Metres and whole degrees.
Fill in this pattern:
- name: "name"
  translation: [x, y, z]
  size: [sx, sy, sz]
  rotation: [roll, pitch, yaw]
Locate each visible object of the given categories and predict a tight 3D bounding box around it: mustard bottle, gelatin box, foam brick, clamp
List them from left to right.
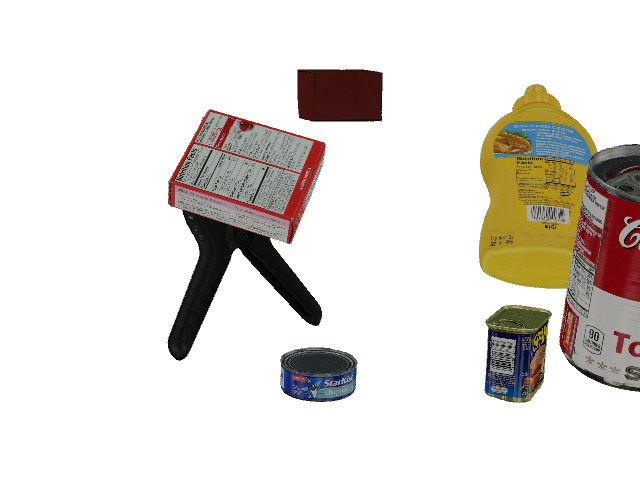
- name: "clamp"
  translation: [-0.072, -0.001, 0.993]
  size: [0.164, 0.210, 0.036]
  rotation: [-3, 0, -37]
- name: "gelatin box"
  translation: [-0.049, -0.044, 0.721]
  size: [0.089, 0.073, 0.030]
  rotation: [17, -37, 6]
- name: "foam brick"
  translation: [0.020, -0.151, 1.108]
  size: [0.078, 0.051, 0.053]
  rotation: [-3, 13, -19]
- name: "mustard bottle"
  translation: [0.179, -0.054, 0.875]
  size: [0.096, 0.191, 0.058]
  rotation: [5, -35, 2]

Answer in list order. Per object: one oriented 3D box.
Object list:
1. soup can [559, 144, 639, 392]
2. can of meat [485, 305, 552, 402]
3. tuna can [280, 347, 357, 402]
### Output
- name: "soup can"
  translation: [0.156, 0.013, 0.517]
  size: [0.068, 0.102, 0.068]
  rotation: [2, 27, -1]
- name: "can of meat"
  translation: [0.218, 0.125, 1.182]
  size: [0.058, 0.084, 0.102]
  rotation: [7, 12, 23]
- name: "tuna can"
  translation: [-0.002, 0.149, 1.187]
  size: [0.086, 0.034, 0.086]
  rotation: [2, 14, -1]
